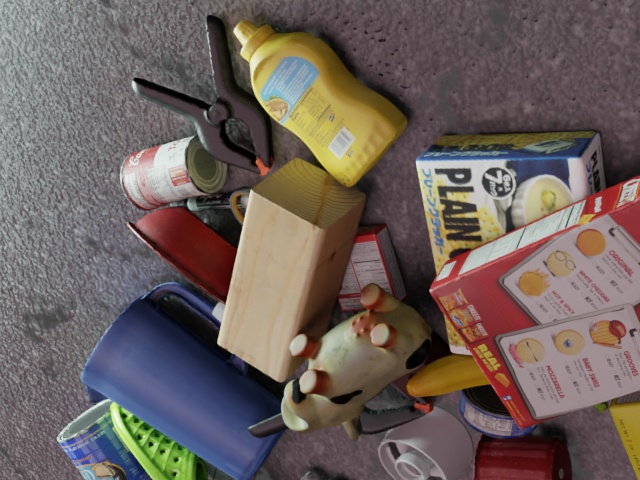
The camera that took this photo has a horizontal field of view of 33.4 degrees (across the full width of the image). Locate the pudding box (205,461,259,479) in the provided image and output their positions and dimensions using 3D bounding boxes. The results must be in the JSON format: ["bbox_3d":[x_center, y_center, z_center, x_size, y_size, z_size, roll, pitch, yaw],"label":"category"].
[{"bbox_3d":[-0.132,0.275,1.392,0.113,0.039,0.090,31,131,16],"label":"pudding box"}]

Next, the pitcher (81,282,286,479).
[{"bbox_3d":[-0.152,0.176,1.298,0.243,0.144,0.149,34,142,6],"label":"pitcher"}]

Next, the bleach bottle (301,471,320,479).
[{"bbox_3d":[0.062,0.391,1.325,0.251,0.068,0.103,45,132,5],"label":"bleach bottle"}]

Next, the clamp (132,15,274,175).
[{"bbox_3d":[-0.101,-0.146,1.116,0.171,0.039,0.120,42,116,-8],"label":"clamp"}]

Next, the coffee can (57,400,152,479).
[{"bbox_3d":[-0.276,0.298,1.454,0.103,0.102,0.140,-24,103,39],"label":"coffee can"}]

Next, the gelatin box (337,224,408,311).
[{"bbox_3d":[0.047,0.031,1.139,0.073,0.030,0.089,-7,111,34],"label":"gelatin box"}]

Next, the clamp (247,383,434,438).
[{"bbox_3d":[0.021,0.172,1.202,0.210,0.036,0.164,20,94,15],"label":"clamp"}]

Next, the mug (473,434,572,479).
[{"bbox_3d":[0.218,0.259,1.127,0.082,0.093,0.117,-4,104,29],"label":"mug"}]

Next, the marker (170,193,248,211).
[{"bbox_3d":[-0.121,-0.043,1.208,0.121,0.020,0.020,-2,116,33],"label":"marker"}]

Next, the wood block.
[{"bbox_3d":[-0.031,0.033,1.110,0.090,0.090,0.206,29,128,18],"label":"wood block"}]

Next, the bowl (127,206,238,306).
[{"bbox_3d":[-0.135,0.011,1.192,0.162,0.162,0.055,38,88,7],"label":"bowl"}]

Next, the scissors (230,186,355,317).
[{"bbox_3d":[-0.008,0.001,1.163,0.201,0.016,0.096,39,117,-8],"label":"scissors"}]

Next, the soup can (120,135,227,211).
[{"bbox_3d":[-0.162,-0.074,1.183,0.102,0.068,0.068,-11,111,36],"label":"soup can"}]

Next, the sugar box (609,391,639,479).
[{"bbox_3d":[0.375,0.176,1.008,0.177,0.048,0.093,-14,109,38],"label":"sugar box"}]

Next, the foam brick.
[{"bbox_3d":[0.096,0.121,1.147,0.078,0.051,0.053,45,131,1],"label":"foam brick"}]

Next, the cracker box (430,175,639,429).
[{"bbox_3d":[0.230,0.056,0.928,0.214,0.072,0.164,-27,105,31],"label":"cracker box"}]

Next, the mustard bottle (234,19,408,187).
[{"bbox_3d":[-0.011,-0.147,1.050,0.191,0.058,0.096,43,135,3],"label":"mustard bottle"}]

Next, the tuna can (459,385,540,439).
[{"bbox_3d":[0.186,0.164,1.094,0.086,0.086,0.034,17,126,23],"label":"tuna can"}]

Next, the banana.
[{"bbox_3d":[0.185,0.134,1.068,0.198,0.069,0.037,3,117,3],"label":"banana"}]
